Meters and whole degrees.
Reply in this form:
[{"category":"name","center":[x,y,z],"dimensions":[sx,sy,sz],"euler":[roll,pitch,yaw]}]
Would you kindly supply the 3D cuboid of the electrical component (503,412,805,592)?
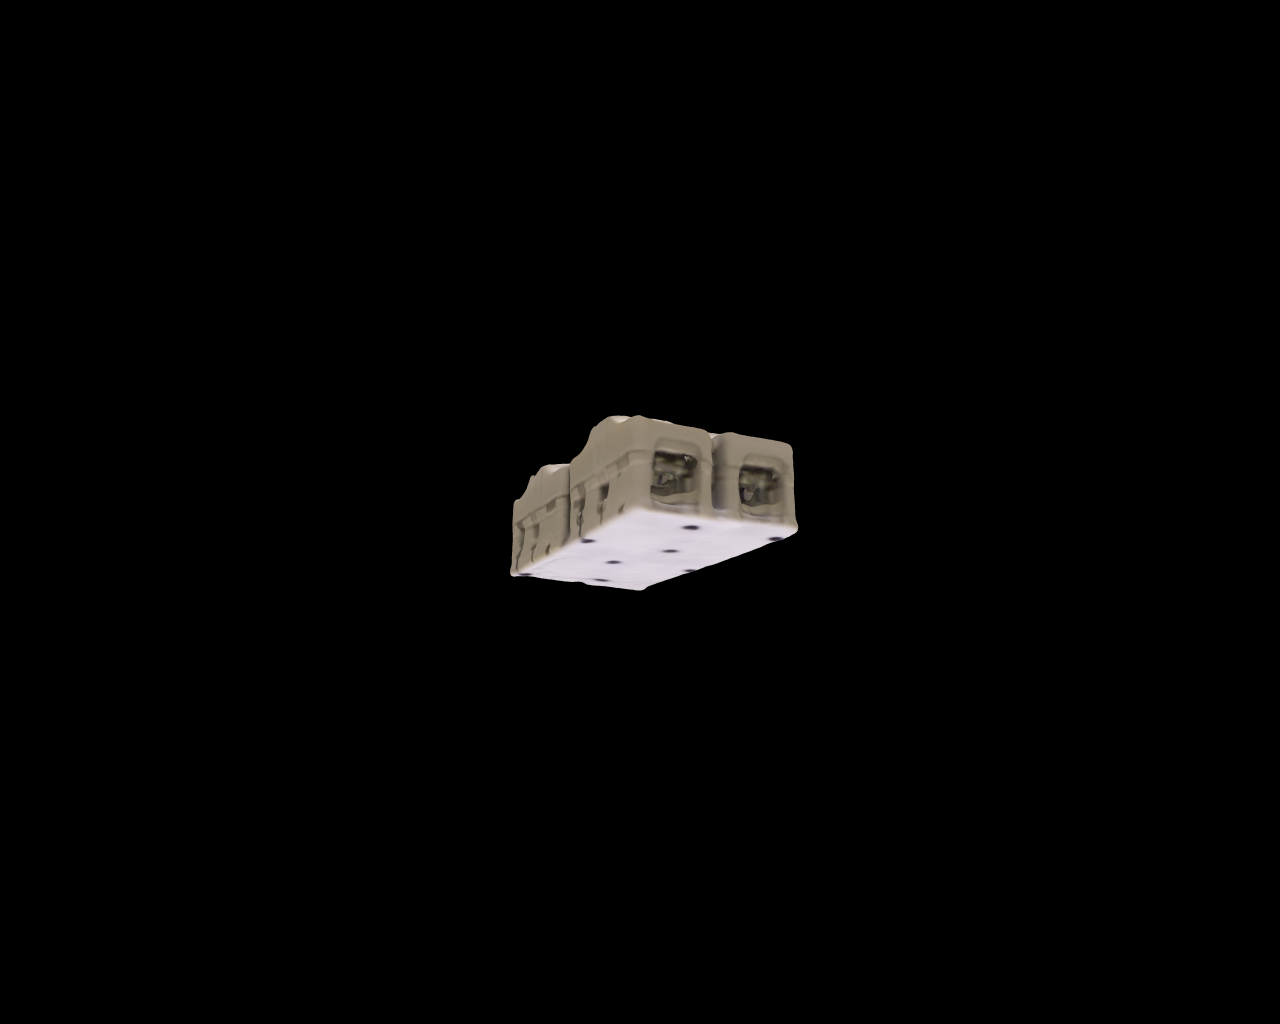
[{"category":"electrical component","center":[0.001,-0.003,0.650],"dimensions":[0.105,0.060,0.186],"euler":[8,-18,-27]}]
